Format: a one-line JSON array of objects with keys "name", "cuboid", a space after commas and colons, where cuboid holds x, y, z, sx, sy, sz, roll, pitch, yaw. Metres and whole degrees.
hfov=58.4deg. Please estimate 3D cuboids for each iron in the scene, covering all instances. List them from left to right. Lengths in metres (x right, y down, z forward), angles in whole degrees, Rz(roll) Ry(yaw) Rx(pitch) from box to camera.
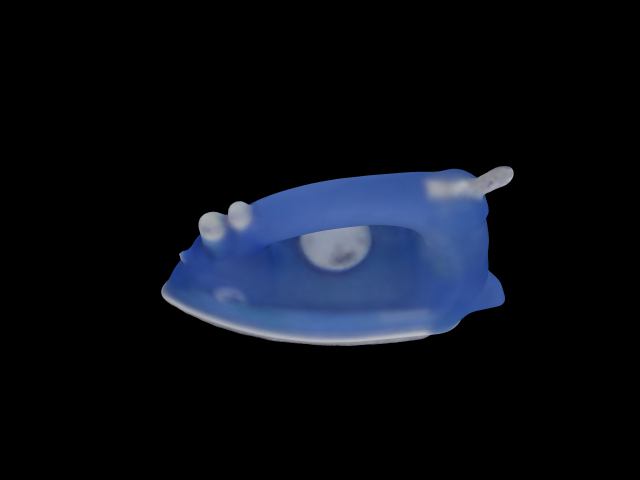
[{"name": "iron", "cuboid": [0.004, 0.001, 0.400, 0.258, 0.141, 0.118, -6, 63, -3]}]
